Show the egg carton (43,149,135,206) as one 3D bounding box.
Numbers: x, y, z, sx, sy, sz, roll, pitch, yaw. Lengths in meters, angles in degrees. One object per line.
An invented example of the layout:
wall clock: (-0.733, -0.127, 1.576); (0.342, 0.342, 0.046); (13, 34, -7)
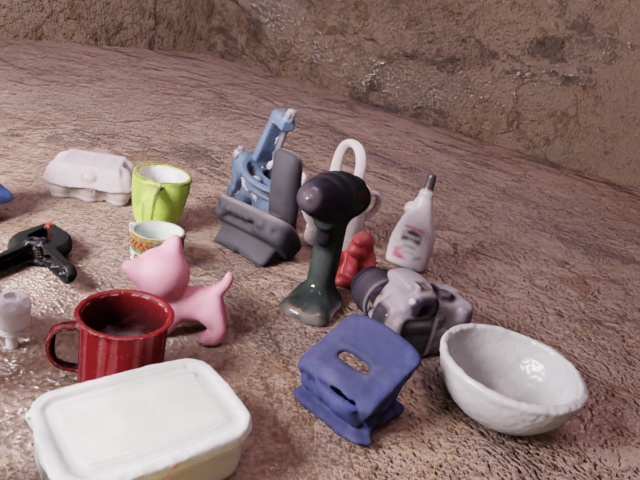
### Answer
egg carton: (-0.398, -0.110, 1.004); (0.150, 0.069, 0.107); (7, 23, -14)

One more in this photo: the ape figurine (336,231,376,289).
ape figurine: (0.058, 0.029, 0.889); (0.076, 0.092, 0.077); (-6, 29, -39)

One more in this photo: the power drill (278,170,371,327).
power drill: (0.007, 0.003, 0.769); (0.075, 0.208, 0.230); (18, 22, 13)

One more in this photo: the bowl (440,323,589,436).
bowl: (0.210, 0.169, 0.656); (0.167, 0.075, 0.167); (11, 22, -4)

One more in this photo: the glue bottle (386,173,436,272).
glue bottle: (0.170, -0.033, 0.995); (0.078, 0.173, 0.037); (18, 23, 14)

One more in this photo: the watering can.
watering can: (0.033, -0.080, 1.004); (0.100, 0.194, 0.173); (30, 27, 36)

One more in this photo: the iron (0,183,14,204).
iron: (-0.560, -0.088, 0.764); (0.118, 0.141, 0.259); (25, 25, 29)

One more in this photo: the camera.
camera: (0.114, 0.082, 0.780); (0.143, 0.101, 0.136); (0, 25, -29)

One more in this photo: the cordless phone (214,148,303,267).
cordless phone: (-0.091, -0.066, 0.913); (0.147, 0.185, 0.094); (22, 24, 23)

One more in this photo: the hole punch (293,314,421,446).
hole punch: (0.039, 0.142, 0.605); (0.108, 0.091, 0.101); (29, 27, 34)

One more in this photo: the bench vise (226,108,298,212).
bench vise: (-0.110, -0.148, 1.055); (0.206, 0.220, 0.122); (26, 26, 30)

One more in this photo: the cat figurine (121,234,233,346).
cat figurine: (-0.164, 0.054, 0.672); (0.128, 0.118, 0.067); (9, 22, -9)
